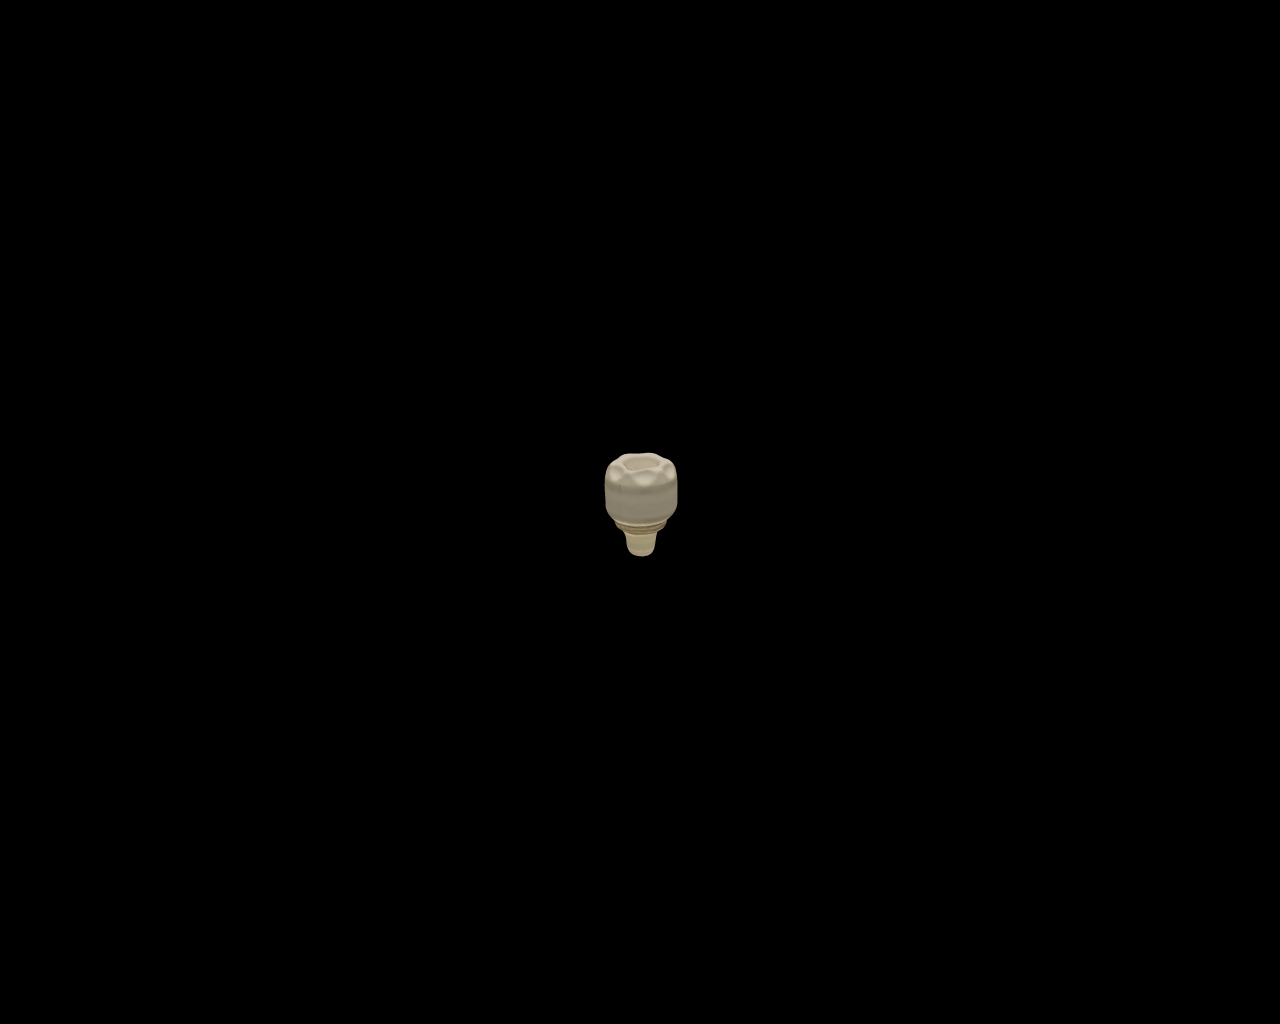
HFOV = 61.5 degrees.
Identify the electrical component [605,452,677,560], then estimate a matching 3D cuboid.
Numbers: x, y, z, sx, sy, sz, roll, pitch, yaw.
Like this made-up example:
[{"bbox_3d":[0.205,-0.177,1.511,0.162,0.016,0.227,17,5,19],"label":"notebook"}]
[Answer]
[{"bbox_3d":[0.001,-0.003,0.650,0.043,0.062,0.043,0,22,0],"label":"electrical component"}]
